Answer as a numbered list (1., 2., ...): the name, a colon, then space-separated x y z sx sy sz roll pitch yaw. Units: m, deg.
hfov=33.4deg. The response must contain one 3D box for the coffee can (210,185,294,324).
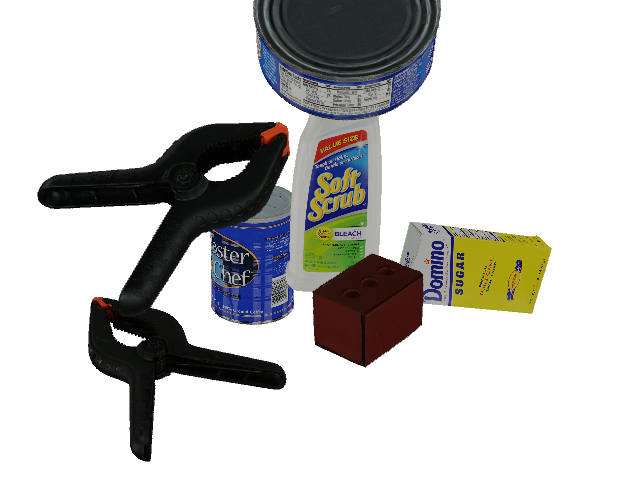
1. coffee can: -0.081 0.015 1.274 0.103 0.140 0.103 1 26 -1

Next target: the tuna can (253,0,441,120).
1. tuna can: 0.012 -0.099 0.499 0.086 0.086 0.034 0 -30 0

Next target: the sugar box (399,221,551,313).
1. sugar box: 0.185 0.035 1.301 0.176 0.093 0.048 5 21 -19

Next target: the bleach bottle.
1. bleach bottle: 0.012 -0.072 1.099 0.102 0.251 0.068 -1 25 1

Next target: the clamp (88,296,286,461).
1. clamp: -0.145 0.111 1.008 0.164 0.036 0.210 -18 40 -31

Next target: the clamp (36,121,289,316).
1. clamp: -0.100 -0.035 0.716 0.171 0.120 0.039 -38 -19 -25

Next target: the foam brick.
1. foam brick: 0.038 0.054 0.839 0.053 0.051 0.078 21 36 35
